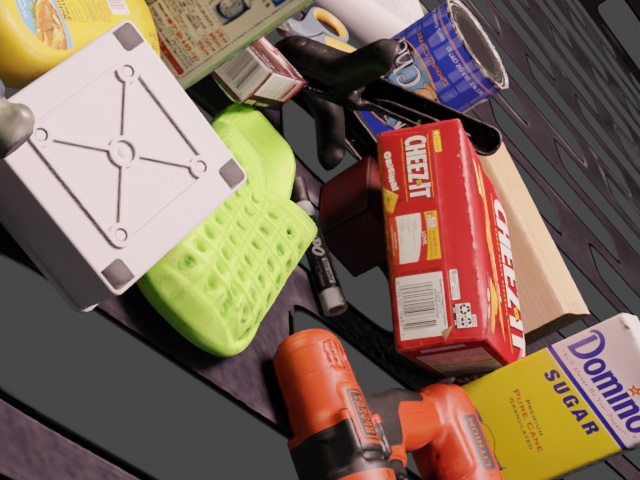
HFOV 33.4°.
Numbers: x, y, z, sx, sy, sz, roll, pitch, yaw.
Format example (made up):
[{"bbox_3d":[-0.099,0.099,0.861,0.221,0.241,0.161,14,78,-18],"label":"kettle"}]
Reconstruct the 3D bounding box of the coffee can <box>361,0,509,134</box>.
[{"bbox_3d":[0.095,-0.153,1.031,0.102,0.140,0.103,43,29,-31],"label":"coffee can"}]

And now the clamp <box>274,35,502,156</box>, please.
[{"bbox_3d":[0.037,-0.121,0.852,0.164,0.036,0.210,30,-6,-40],"label":"clamp"}]

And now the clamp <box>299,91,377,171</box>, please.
[{"bbox_3d":[0.009,-0.117,0.951,0.171,0.039,0.120,60,19,18],"label":"clamp"}]

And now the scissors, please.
[{"bbox_3d":[-0.026,-0.195,0.942,0.201,0.016,0.096,24,34,-38],"label":"scissors"}]

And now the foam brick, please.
[{"bbox_3d":[0.034,-0.020,0.869,0.051,0.053,0.078,46,28,-26],"label":"foam brick"}]

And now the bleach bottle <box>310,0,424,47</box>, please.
[{"bbox_3d":[0.018,-0.271,1.118,0.250,0.068,0.102,25,40,-48],"label":"bleach bottle"}]

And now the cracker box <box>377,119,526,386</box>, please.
[{"bbox_3d":[0.108,0.019,0.838,0.213,0.072,0.164,37,46,-67],"label":"cracker box"}]

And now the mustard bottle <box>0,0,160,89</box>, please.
[{"bbox_3d":[-0.170,-0.129,0.595,0.096,0.058,0.191,60,24,6],"label":"mustard bottle"}]

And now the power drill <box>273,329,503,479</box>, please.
[{"bbox_3d":[0.056,0.153,0.701,0.187,0.057,0.184,21,43,-54],"label":"power drill"}]

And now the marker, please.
[{"bbox_3d":[-0.005,0.001,0.809,0.020,0.020,0.121,22,43,-53],"label":"marker"}]

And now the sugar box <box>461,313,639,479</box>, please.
[{"bbox_3d":[0.173,0.132,0.805,0.048,0.176,0.093,14,50,-58],"label":"sugar box"}]

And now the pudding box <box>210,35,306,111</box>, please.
[{"bbox_3d":[-0.069,-0.150,0.800,0.113,0.039,0.090,50,15,8],"label":"pudding box"}]

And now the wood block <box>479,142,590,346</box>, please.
[{"bbox_3d":[0.174,0.001,1.065,0.090,0.091,0.206,9,54,-61],"label":"wood block"}]
